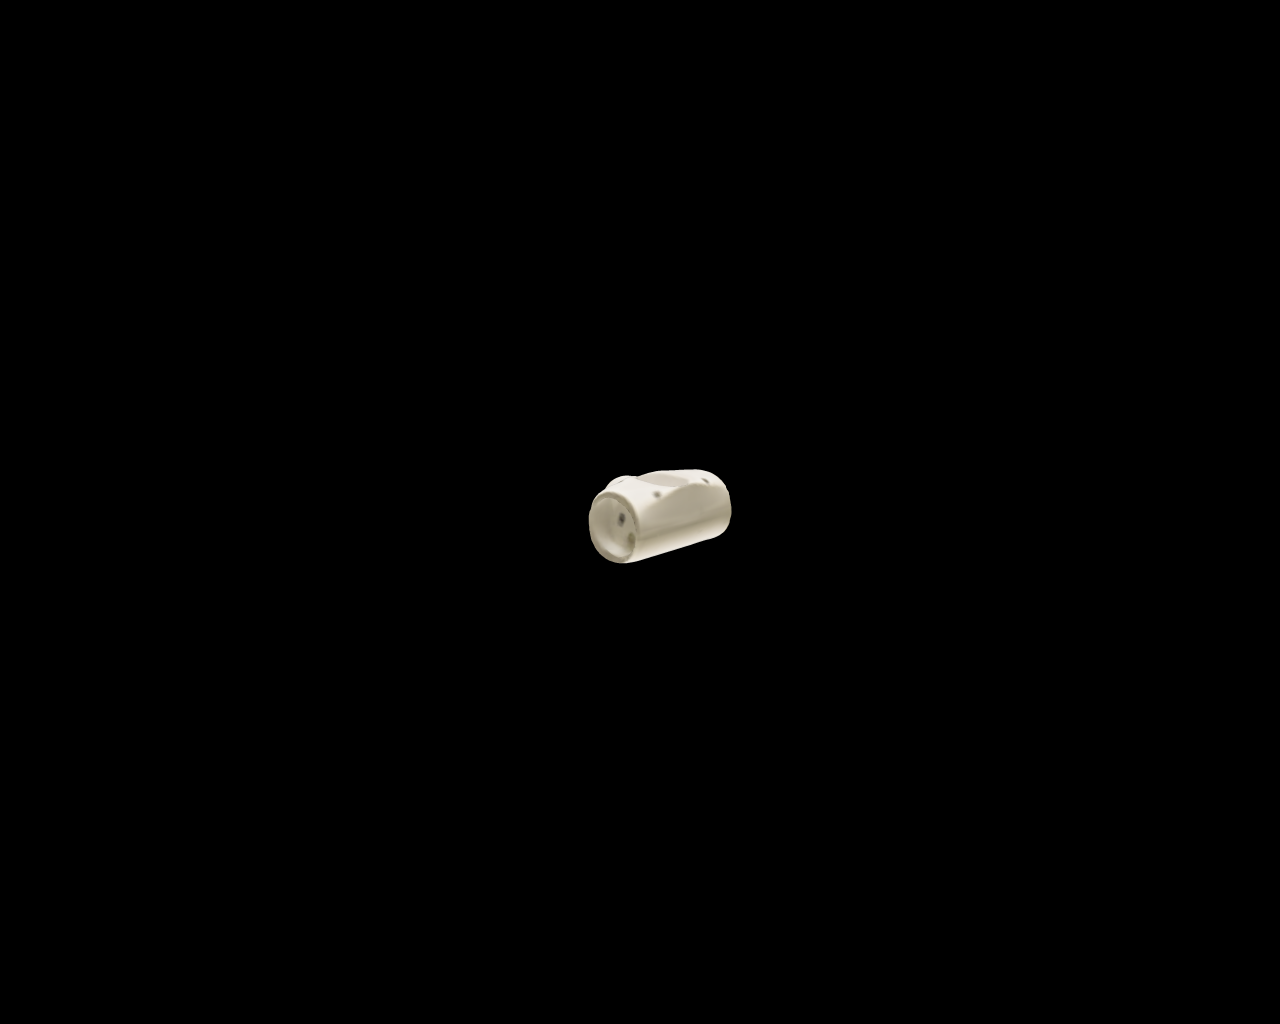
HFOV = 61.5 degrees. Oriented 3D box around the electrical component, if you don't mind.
[{"bbox_3d":[0.001,-0.003,0.650,0.077,0.043,0.079,-14,22,-40],"label":"electrical component"}]
